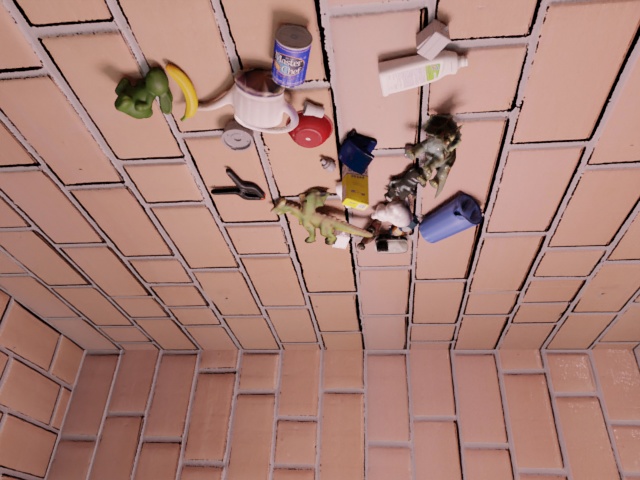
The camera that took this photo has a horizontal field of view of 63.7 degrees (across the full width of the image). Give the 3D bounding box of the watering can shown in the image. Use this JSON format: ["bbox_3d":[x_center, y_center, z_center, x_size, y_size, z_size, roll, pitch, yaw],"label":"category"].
[{"bbox_3d":[-0.232,-0.431,1.595,0.348,0.106,0.219,14,146,0],"label":"watering can"}]

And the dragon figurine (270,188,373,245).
[{"bbox_3d":[0.006,-0.104,2.076,0.410,0.125,0.237,1,138,10],"label":"dragon figurine"}]

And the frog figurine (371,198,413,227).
[{"bbox_3d":[0.285,-0.102,2.051,0.159,0.124,0.136,-17,163,9],"label":"frog figurine"}]
